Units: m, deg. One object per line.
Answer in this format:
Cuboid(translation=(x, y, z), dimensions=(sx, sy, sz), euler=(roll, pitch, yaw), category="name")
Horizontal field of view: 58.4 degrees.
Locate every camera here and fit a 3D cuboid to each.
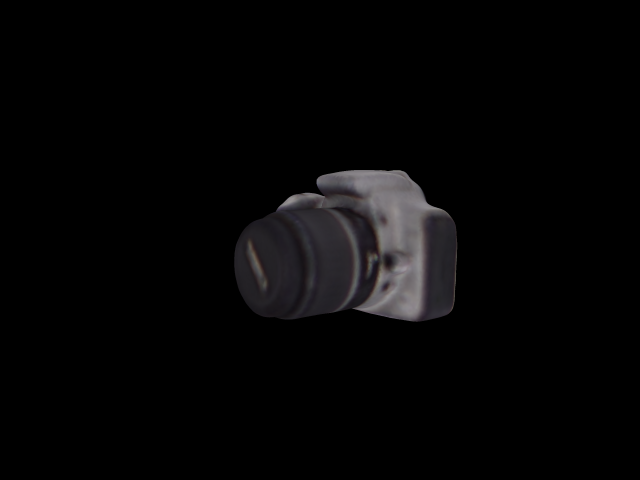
Cuboid(translation=(0.004, 0.001, 0.400), dimensions=(0.137, 0.101, 0.142), euler=(-5, 8, -40), category="camera")
